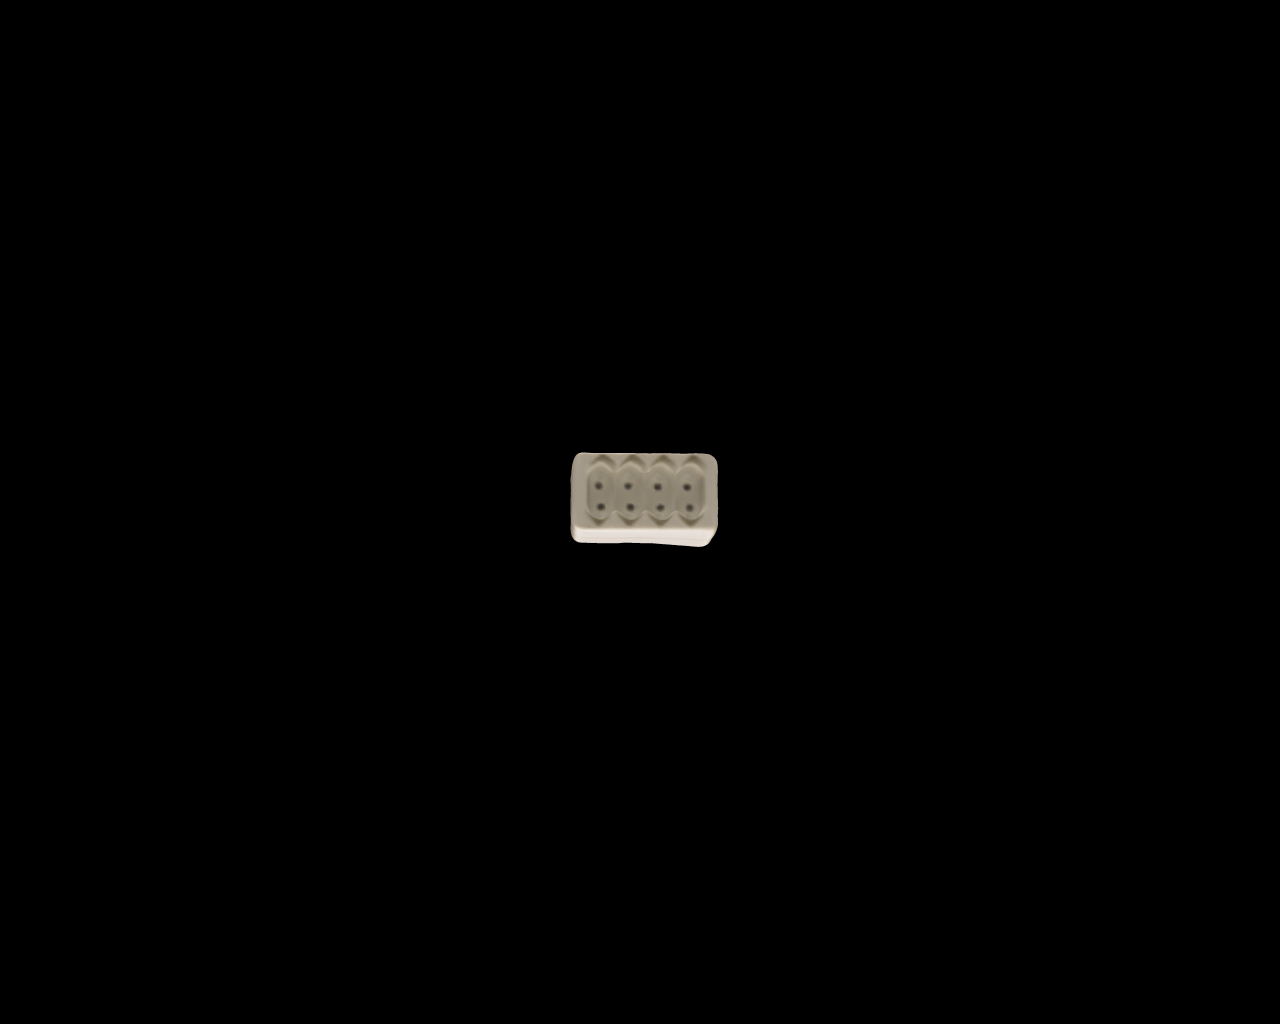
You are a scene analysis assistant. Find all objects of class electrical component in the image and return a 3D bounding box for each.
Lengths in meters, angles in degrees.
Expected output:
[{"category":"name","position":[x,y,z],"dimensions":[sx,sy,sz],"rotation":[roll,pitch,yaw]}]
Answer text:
[{"category":"electrical component","position":[0.001,-0.003,0.650],"dimensions":[0.083,0.047,0.075],"rotation":[1,-15,-5]}]
